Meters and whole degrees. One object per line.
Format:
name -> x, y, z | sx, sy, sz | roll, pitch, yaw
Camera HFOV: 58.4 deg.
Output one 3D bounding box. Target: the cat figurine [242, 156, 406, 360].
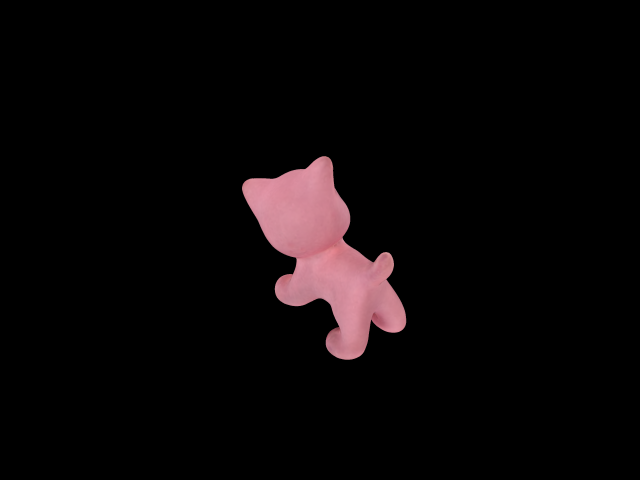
cat figurine -> 0.004, 0.001, 0.400 | 0.067, 0.118, 0.127 | -31, 50, -30
